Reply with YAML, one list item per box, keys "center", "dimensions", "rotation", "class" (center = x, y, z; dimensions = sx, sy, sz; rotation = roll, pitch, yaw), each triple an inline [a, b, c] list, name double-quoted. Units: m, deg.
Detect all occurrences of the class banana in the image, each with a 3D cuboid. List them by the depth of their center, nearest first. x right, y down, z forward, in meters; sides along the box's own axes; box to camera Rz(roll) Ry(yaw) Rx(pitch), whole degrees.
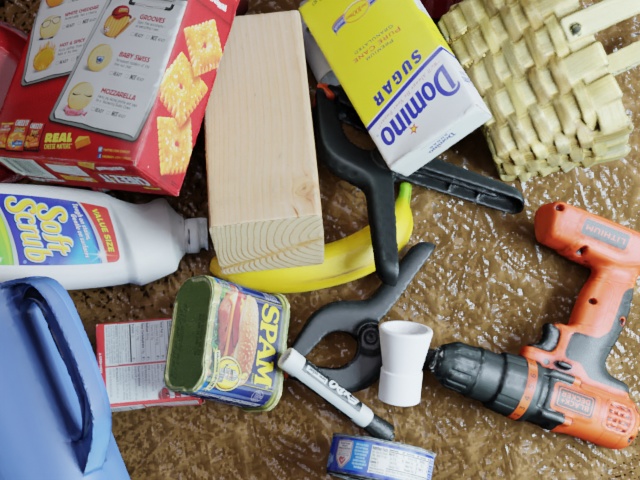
- center: [0.004, 0.012, 0.941]
  dimensions: [0.197, 0.037, 0.070]
  rotation: [-20, 47, -10]
  class: "banana"

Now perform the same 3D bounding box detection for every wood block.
- center: [-0.050, -0.085, 0.917]
  dimensions: [0.091, 0.090, 0.206]
  rotation: [-6, 63, -1]
  class: "wood block"

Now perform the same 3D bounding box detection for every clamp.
- center: [0.045, 0.072, 0.918]
  dimensions: [0.171, 0.039, 0.120]
  rotation: [-12, 78, -7]
  class: "clamp"
- center: [0.056, -0.058, 0.939]
  dimensions: [0.210, 0.036, 0.164]
  rotation: [43, 56, 19]
  class: "clamp"

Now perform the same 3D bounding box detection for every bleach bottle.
- center: [-0.223, -0.007, 0.927]
  dimensions: [0.250, 0.068, 0.102]
  rotation: [-3, 73, -4]
  class: "bleach bottle"

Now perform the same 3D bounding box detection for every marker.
- center: [0.016, 0.132, 0.889]
  dimensions: [0.121, 0.020, 0.020]
  rotation: [39, 75, -16]
  class: "marker"

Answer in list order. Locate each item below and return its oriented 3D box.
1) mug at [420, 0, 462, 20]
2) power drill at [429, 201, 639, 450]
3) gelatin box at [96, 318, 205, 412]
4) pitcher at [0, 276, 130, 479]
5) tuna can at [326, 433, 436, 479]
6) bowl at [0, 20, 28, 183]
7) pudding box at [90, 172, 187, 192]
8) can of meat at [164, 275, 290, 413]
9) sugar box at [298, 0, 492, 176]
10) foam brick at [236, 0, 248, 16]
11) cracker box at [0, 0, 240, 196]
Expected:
- center: [0.111, -0.254, 0.984]
  dimensions: [0.117, 0.081, 0.093]
  rotation: [27, 64, 18]
  class: "mug"
- center: [0.198, 0.066, 0.905]
  dimensions: [0.184, 0.057, 0.187]
  rotation: [21, 76, -9]
  class: "power drill"
- center: [-0.145, 0.106, 0.911]
  dimensions: [0.089, 0.030, 0.073]
  rotation: [-5, 73, -3]
  class: "gelatin box"
- center: [-0.221, 0.154, 0.839]
  dimensions: [0.145, 0.149, 0.243]
  rotation: [-26, 79, -8]
  class: "pitcher"
- center: [0.049, 0.181, 0.864]
  dimensions: [0.086, 0.086, 0.033]
  rotation: [12, 75, 2]
  class: "tuna can"
- center: [-0.304, -0.126, 0.937]
  dimensions: [0.162, 0.055, 0.162]
  rotation: [1, 85, -18]
  class: "bowl"
- center: [-0.176, -0.105, 0.968]
  dimensions: [0.090, 0.039, 0.113]
  rotation: [-13, 72, -2]
  class: "pudding box"
- center: [-0.077, 0.085, 0.883]
  dimensions: [0.083, 0.058, 0.102]
  rotation: [20, 68, -41]
  class: "can of meat"
- center: [0.062, -0.153, 0.914]
  dimensions: [0.093, 0.048, 0.176]
  rotation: [-36, 68, 19]
  class: "sugar box"
- center: [-0.110, -0.212, 0.993]
  dimensions: [0.051, 0.053, 0.078]
  rotation: [33, 75, 8]
  class: "foam brick"
- center: [-0.168, -0.149, 0.898]
  dimensions: [0.164, 0.072, 0.213]
  rotation: [6, 71, 30]
  class: "cracker box"
